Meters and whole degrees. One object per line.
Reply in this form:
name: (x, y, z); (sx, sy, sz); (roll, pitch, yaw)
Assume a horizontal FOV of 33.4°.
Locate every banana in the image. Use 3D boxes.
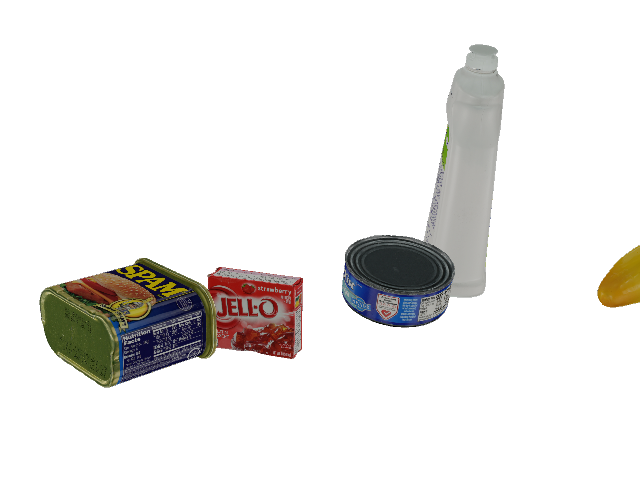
banana: (0.280, 0.013, 0.721); (0.198, 0.037, 0.069); (-2, 34, 0)

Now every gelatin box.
gelatin box: (-0.062, 0.068, 1.004); (0.089, 0.073, 0.030); (7, 18, 17)

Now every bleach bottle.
bleach bottle: (0.149, -0.073, 1.088); (0.068, 0.251, 0.102); (4, 30, -1)

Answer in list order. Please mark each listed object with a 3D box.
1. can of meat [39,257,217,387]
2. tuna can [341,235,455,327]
can of meat: (-0.137, 0.057, 0.752); (0.083, 0.057, 0.102); (-16, 26, -40)
tuna can: (0.060, 0.031, 0.830); (0.086, 0.034, 0.086); (5, 30, -3)
